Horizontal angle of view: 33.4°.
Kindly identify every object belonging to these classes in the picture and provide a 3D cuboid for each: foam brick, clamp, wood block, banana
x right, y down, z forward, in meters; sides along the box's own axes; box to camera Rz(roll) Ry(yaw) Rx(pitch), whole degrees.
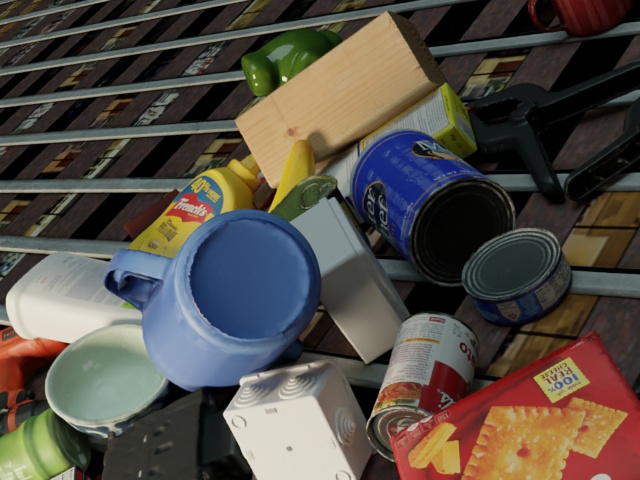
[{"bbox_3d":[-0.179,-0.012,1.246,0.078,0.051,0.053,-36,31,-5],"label":"foam brick"},{"bbox_3d":[0.287,-0.090,0.940,0.120,0.039,0.171,-1,39,35],"label":"clamp"},{"bbox_3d":[0.024,-0.146,1.149,0.206,0.091,0.090,-32,-10,21],"label":"wood block"},{"bbox_3d":[-0.058,-0.012,1.105,0.198,0.070,0.037,-50,-11,5],"label":"banana"},{"bbox_3d":[0.216,-0.122,1.049,0.164,0.036,0.210,-46,29,-9],"label":"clamp"}]

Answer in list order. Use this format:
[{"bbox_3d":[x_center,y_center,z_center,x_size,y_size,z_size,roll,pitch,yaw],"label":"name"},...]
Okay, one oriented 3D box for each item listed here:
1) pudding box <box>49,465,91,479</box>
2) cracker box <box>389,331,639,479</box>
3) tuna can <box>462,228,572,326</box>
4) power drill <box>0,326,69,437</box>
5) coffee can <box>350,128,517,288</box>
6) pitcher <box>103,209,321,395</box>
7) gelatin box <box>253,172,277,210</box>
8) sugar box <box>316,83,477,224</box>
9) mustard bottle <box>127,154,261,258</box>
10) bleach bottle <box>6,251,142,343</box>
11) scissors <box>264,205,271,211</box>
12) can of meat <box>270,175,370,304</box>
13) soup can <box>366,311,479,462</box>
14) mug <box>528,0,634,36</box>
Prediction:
[{"bbox_3d":[-0.250,0.260,0.931,0.113,0.039,0.090,-27,30,6],"label":"pudding box"},{"bbox_3d":[0.144,0.173,0.655,0.164,0.072,0.214,-28,31,8],"label":"cracker box"},{"bbox_3d":[0.163,0.030,0.883,0.086,0.033,0.086,-24,31,15],"label":"tuna can"},{"bbox_3d":[-0.305,0.155,1.116,0.184,0.057,0.187,-22,31,12],"label":"power drill"},{"bbox_3d":[0.099,-0.032,0.965,0.103,0.102,0.140,-35,30,-4],"label":"coffee can"},{"bbox_3d":[-0.084,0.049,0.871,0.149,0.145,0.243,-22,-7,-15],"label":"pitcher"},{"bbox_3d":[-0.088,-0.062,1.256,0.089,0.030,0.073,1,44,44],"label":"gelatin box"},{"bbox_3d":[0.072,-0.079,1.093,0.176,0.048,0.093,-35,27,22],"label":"sugar box"},{"bbox_3d":[-0.131,-0.021,1.175,0.191,0.058,0.096,-47,41,-5],"label":"mustard bottle"},{"bbox_3d":[-0.189,0.075,1.076,0.251,0.068,0.102,10,40,28],"label":"bleach bottle"},{"bbox_3d":[-0.085,0.002,1.174,0.202,0.016,0.096,-28,31,10],"label":"scissors"},{"bbox_3d":[-0.007,0.001,1.034,0.058,0.084,0.102,8,49,49],"label":"can of meat"},{"bbox_3d":[0.080,0.112,0.808,0.069,0.068,0.102,-13,34,30],"label":"soup can"},{"bbox_3d":[0.281,-0.270,1.163,0.117,0.081,0.093,-34,30,-3],"label":"mug"}]
